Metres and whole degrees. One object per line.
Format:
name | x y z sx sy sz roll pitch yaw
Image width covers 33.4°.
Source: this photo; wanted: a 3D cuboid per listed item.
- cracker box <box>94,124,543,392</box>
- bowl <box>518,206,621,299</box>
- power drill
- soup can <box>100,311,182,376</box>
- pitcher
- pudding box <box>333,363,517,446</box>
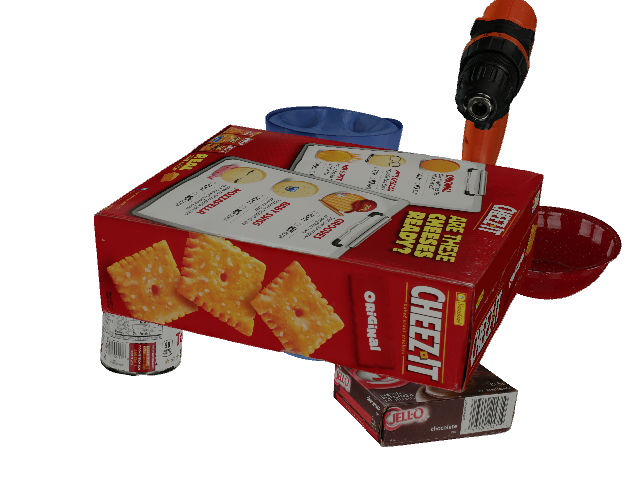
cracker box | 0.004 0.002 0.618 0.214 0.072 0.164 11 27 20
bowl | 0.246 0.019 1.177 0.162 0.055 0.162 -1 27 0
power drill | 0.133 -0.087 0.874 0.057 0.188 0.184 16 36 11
soup can | -0.144 0.051 0.864 0.068 0.102 0.068 4 15 -1
pitcher | 0.000 -0.006 1.056 0.149 0.243 0.145 -1 19 -15
pudding box | 0.077 0.117 0.809 0.113 0.039 0.090 0 17 -23
